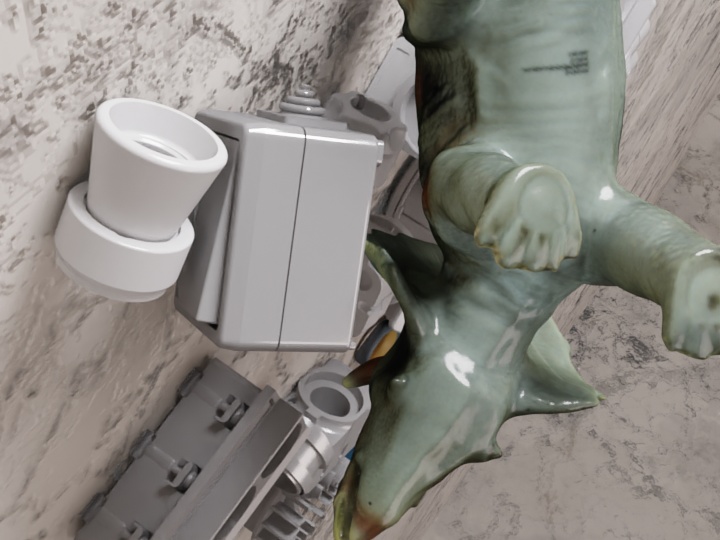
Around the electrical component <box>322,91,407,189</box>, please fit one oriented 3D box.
[{"bbox_3d":[-0.007,-0.052,0.524,0.043,0.043,0.062,-33,154,-57],"label":"electrical component"}]

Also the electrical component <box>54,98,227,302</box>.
[{"bbox_3d":[-0.075,-0.023,0.362,0.045,0.045,0.055,-30,150,-60],"label":"electrical component"}]

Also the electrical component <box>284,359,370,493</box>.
[{"bbox_3d":[-0.028,0.110,0.789,0.089,0.050,0.055,-37,156,-52],"label":"electrical component"}]

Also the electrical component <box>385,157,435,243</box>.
[{"bbox_3d":[0.055,-0.046,0.724,0.080,0.051,0.080,-51,164,-20],"label":"electrical component"}]

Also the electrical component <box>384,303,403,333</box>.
[{"bbox_3d":[0.068,0.010,0.812,0.100,0.048,0.099,22,105,-32],"label":"electrical component"}]

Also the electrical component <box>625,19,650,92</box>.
[{"bbox_3d":[0.201,-0.169,0.936,0.073,0.052,0.138,-51,165,-21],"label":"electrical component"}]

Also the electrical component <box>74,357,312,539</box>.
[{"bbox_3d":[-0.089,0.113,0.571,0.121,0.063,0.078,-53,165,-14],"label":"electrical component"}]

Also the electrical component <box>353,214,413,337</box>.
[{"bbox_3d":[0.000,0.000,0.633,0.057,0.058,0.078,-32,152,-52],"label":"electrical component"}]

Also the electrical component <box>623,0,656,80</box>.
[{"bbox_3d":[0.111,-0.137,0.620,0.099,0.100,0.048,-59,178,11],"label":"electrical component"}]

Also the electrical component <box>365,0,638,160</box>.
[{"bbox_3d":[0.076,-0.120,0.555,0.150,0.089,0.062,-60,165,12],"label":"electrical component"}]

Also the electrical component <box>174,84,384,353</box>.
[{"bbox_3d":[-0.035,-0.022,0.402,0.061,0.062,0.096,3,101,-26],"label":"electrical component"}]
